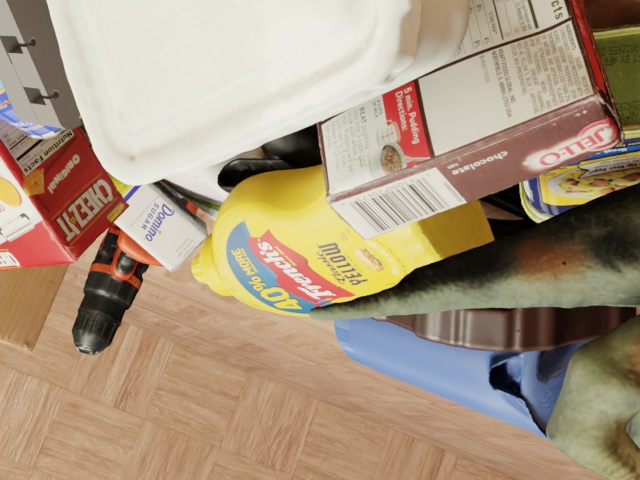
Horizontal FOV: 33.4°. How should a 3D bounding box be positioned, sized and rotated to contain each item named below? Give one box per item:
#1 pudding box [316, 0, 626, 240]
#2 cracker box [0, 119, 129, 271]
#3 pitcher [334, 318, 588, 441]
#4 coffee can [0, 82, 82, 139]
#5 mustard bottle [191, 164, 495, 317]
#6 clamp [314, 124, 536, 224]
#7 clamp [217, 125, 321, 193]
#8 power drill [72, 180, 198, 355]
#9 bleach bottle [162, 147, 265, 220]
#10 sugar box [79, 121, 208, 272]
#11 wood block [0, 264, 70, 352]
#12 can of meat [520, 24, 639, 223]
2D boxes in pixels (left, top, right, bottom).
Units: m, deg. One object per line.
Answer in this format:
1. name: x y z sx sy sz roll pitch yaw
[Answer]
1. pudding box: 0.053 -0.062 0.420 0.114 0.090 0.039 -20 147 21
2. cracker box: -0.246 -0.083 0.705 0.164 0.072 0.213 -5 124 42
3. pitcher: 0.134 0.077 0.911 0.243 0.145 0.149 11 153 49
4. coffee can: -0.186 -0.131 0.573 0.103 0.103 0.140 7 161 47
5. mustard bottle: -0.004 0.001 0.604 0.192 0.058 0.096 -13 130 41
6. clamp: 0.058 -0.062 0.624 0.210 0.036 0.164 17 163 23
7. clamp: 0.004 -0.037 0.641 0.171 0.039 0.120 26 163 4
8. power drill: -0.171 0.008 0.982 0.057 0.184 0.188 23 157 -17
9. bleach bottle: -0.088 -0.058 0.814 0.102 0.068 0.251 23 171 10
10. sugar box: -0.163 -0.051 0.803 0.176 0.048 0.093 45 180 -9
11. wood block: -0.255 -0.024 0.885 0.090 0.206 0.090 15 166 25
12. can of meat: 0.134 -0.050 0.466 0.102 0.057 0.084 -6 157 14
